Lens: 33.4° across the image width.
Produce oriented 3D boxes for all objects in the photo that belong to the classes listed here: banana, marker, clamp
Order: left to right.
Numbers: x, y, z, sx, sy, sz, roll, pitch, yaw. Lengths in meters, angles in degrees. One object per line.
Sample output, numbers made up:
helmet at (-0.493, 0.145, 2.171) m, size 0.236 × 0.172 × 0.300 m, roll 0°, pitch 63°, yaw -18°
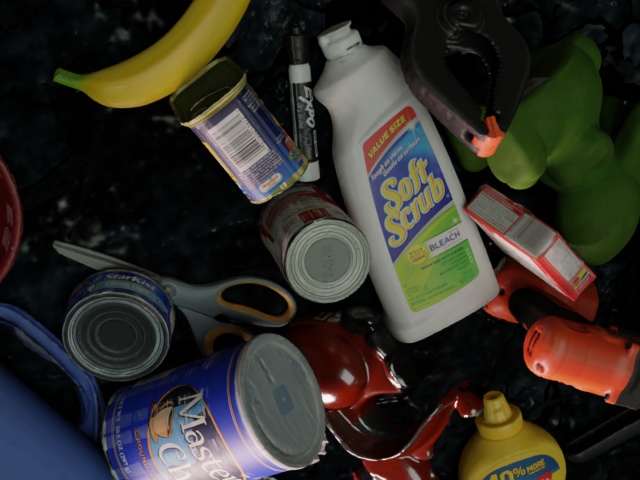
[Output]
banana at (-0.102, -0.158, 0.784) m, size 0.198 × 0.037 × 0.069 m, roll -41°, pitch 112°, yaw 2°
marker at (-0.014, -0.106, 0.832) m, size 0.020 × 0.020 × 0.121 m, roll -8°, pitch 109°, yaw -11°
clamp at (0.107, -0.160, 0.778) m, size 0.164 × 0.036 × 0.210 m, roll -14°, pitch 68°, yaw -13°
clamp at (0.300, 0.156, 0.980) m, size 0.171 × 0.039 × 0.120 m, roll 14°, pitch 105°, yaw -17°

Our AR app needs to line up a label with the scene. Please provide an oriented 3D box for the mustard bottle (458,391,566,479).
mustard bottle at (0.176, 0.221, 0.961) m, size 0.096 × 0.058 × 0.191 m, roll -18°, pitch 110°, yaw -4°

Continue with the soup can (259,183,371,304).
soup can at (-0.005, 0.001, 0.823) m, size 0.068 × 0.102 × 0.068 m, roll -4°, pitch 108°, yaw -12°

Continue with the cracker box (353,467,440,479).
cracker box at (0.110, 0.309, 0.917) m, size 0.072 × 0.164 × 0.213 m, roll -24°, pitch 111°, yaw -3°

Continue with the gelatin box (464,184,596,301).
gelatin box at (0.162, 0.001, 0.826) m, size 0.030 × 0.089 × 0.073 m, roll -49°, pitch 133°, yaw 1°

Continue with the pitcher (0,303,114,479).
pitcher at (-0.230, 0.174, 0.821) m, size 0.149 × 0.145 × 0.242 m, roll -39°, pitch 116°, yaw 14°

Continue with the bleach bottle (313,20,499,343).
bleach bottle at (0.054, -0.049, 0.844) m, size 0.102 × 0.068 × 0.251 m, roll -28°, pitch 110°, yaw -6°

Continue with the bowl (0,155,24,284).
bowl at (-0.297, -0.022, 0.771) m, size 0.162 × 0.055 × 0.162 m, roll -4°, pitch 108°, yaw -12°

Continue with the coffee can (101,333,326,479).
coffee can at (-0.081, 0.140, 0.818) m, size 0.141 × 0.102 × 0.102 m, roll -22°, pitch 115°, yaw 29°

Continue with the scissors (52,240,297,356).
scissors at (-0.119, 0.058, 0.860) m, size 0.201 × 0.016 × 0.096 m, roll 8°, pitch 105°, yaw -16°

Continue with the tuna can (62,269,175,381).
tuna can at (-0.157, 0.067, 0.834) m, size 0.086 × 0.034 × 0.086 m, roll -1°, pitch 118°, yaw -2°

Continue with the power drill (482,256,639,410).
power drill at (0.224, 0.078, 0.857) m, size 0.184 × 0.188 × 0.057 m, roll 18°, pitch 101°, yaw -17°

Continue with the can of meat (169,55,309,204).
can of meat at (-0.060, -0.080, 0.785) m, size 0.057 × 0.102 × 0.084 m, roll -38°, pitch 114°, yaw 0°
